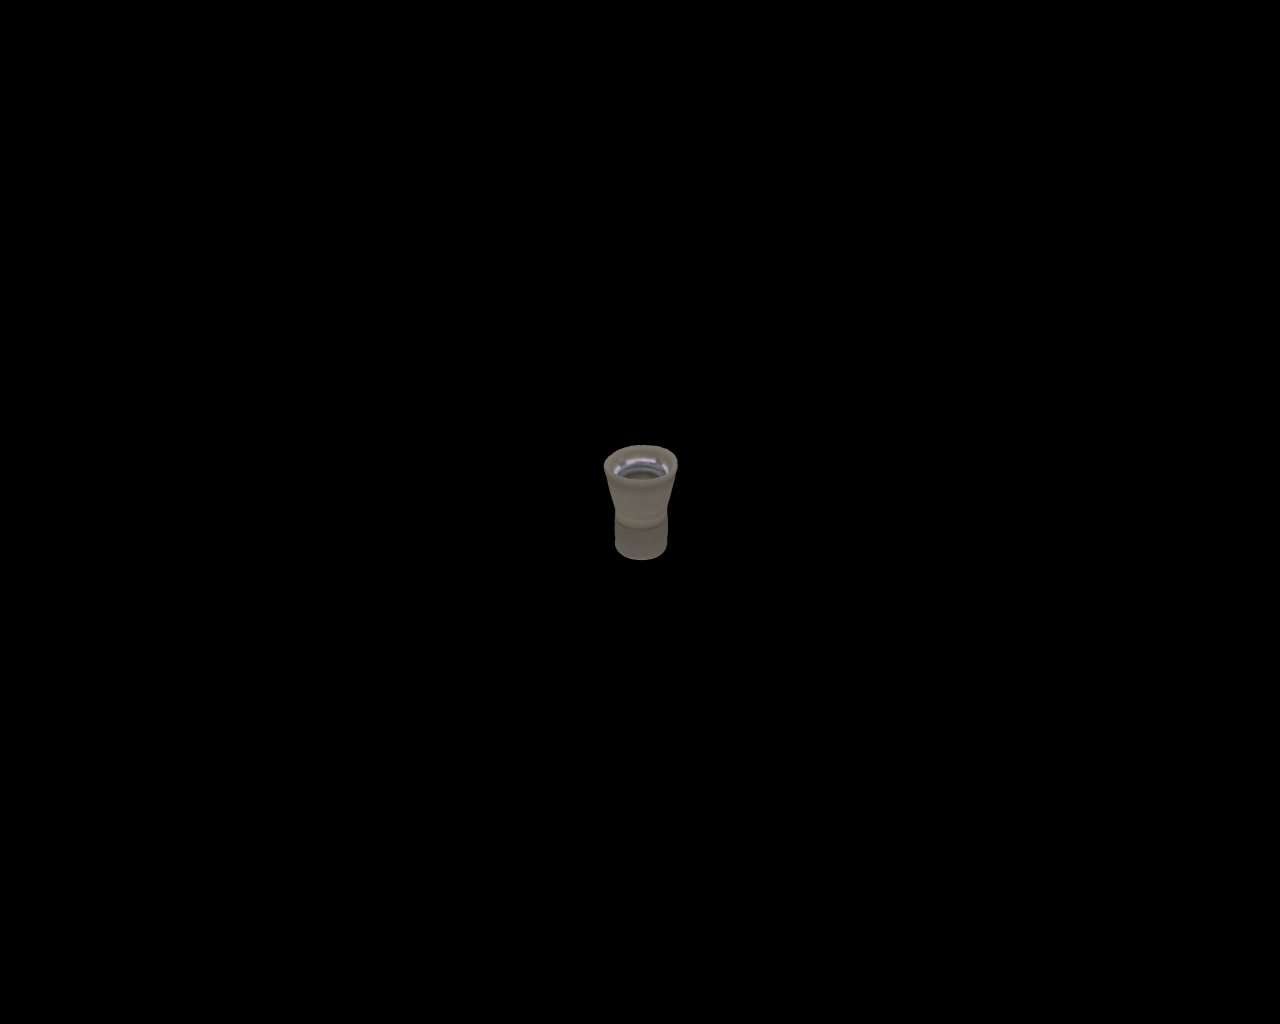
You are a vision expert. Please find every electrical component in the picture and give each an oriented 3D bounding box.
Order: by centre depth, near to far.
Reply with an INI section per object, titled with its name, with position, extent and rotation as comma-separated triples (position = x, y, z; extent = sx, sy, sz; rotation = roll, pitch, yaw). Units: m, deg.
[electrical component]
position = 0.001, -0.003, 0.650
extent = 0.044, 0.065, 0.044
rotation = 0, 33, 0
